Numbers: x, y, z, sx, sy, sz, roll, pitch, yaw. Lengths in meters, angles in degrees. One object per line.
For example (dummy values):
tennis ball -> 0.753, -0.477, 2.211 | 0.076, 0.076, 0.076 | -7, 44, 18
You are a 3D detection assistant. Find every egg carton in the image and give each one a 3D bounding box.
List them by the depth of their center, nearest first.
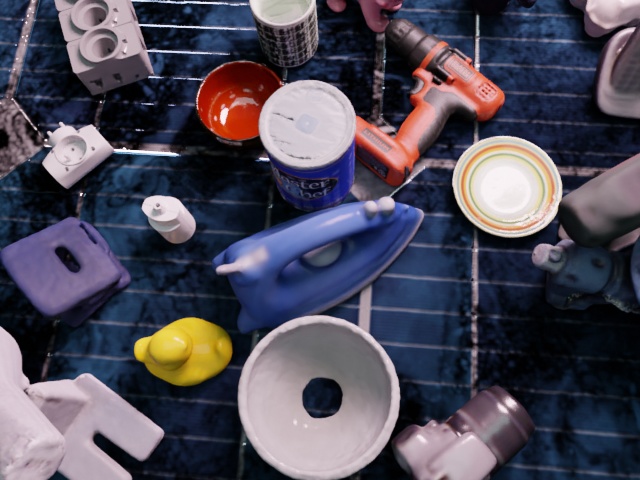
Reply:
egg carton -> 0.406, -0.331, 0.748 | 0.150, 0.069, 0.107 | -19, 74, -3

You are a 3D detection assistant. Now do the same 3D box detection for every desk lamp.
desk lamp -> -0.285, 0.171, 0.558 | 0.203, 0.213, 0.118 | 31, 78, 11

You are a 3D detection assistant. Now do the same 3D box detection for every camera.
camera -> 0.163, 0.227, 0.581 | 0.137, 0.101, 0.143 | -38, 76, -8

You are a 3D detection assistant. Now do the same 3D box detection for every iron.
iron -> 0.006, 0.002, 0.631 | 0.258, 0.141, 0.118 | -26, 74, -5

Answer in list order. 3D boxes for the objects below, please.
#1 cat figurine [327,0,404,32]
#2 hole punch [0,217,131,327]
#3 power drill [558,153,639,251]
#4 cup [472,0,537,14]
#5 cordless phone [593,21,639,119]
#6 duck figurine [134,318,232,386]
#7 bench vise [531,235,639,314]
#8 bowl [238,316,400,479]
cat figurine -> 0.071, -0.338, 0.739 | 0.127, 0.118, 0.067 | 29, 77, 10
hole punch -> -0.292, 0.030, 0.663 | 0.101, 0.091, 0.108 | -42, 76, -9
power drill -> 0.343, -0.051, 0.597 | 0.229, 0.208, 0.075 | -26, 74, -5
cup -> 0.238, -0.331, 0.742 | 0.092, 0.095, 0.117 | -26, 74, -5
cordless phone -> 0.412, -0.217, 0.654 | 0.147, 0.185, 0.094 | 2, 74, 3
duck figurine -> -0.153, 0.121, 0.633 | 0.104, 0.086, 0.077 | -4, 74, 2
bench vise -> 0.330, 0.039, 0.566 | 0.207, 0.220, 0.121 | -8, 74, 1
bowl -> -0.001, 0.169, 0.618 | 0.167, 0.075, 0.167 | -1, 74, 2
